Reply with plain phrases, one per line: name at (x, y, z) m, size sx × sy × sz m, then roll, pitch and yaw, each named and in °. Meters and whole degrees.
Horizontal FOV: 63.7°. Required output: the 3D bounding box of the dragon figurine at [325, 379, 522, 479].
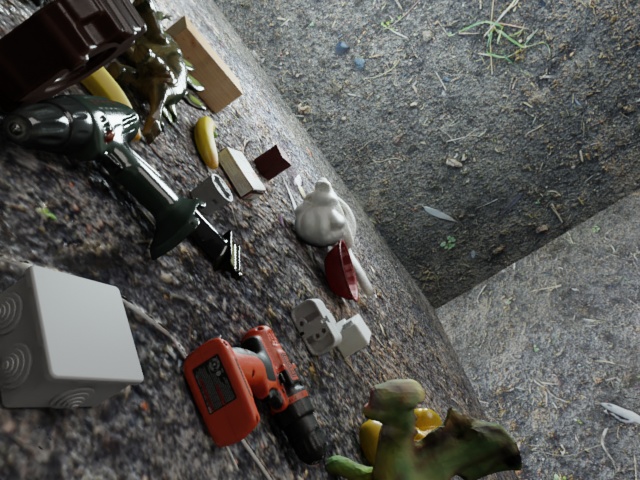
dragon figurine at (0.164, 0.343, 0.683) m, size 0.406 × 0.242 × 0.124 m, roll 52°, pitch 6°, yaw -15°

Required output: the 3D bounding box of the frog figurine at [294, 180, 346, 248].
frog figurine at (0.004, -0.066, 1.308) m, size 0.138 × 0.156 × 0.124 m, roll 27°, pitch 31°, yaw 25°

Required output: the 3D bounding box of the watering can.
watering can at (0.056, -0.012, 1.471) m, size 0.224 × 0.104 × 0.346 m, roll -168°, pitch -123°, yaw -81°
